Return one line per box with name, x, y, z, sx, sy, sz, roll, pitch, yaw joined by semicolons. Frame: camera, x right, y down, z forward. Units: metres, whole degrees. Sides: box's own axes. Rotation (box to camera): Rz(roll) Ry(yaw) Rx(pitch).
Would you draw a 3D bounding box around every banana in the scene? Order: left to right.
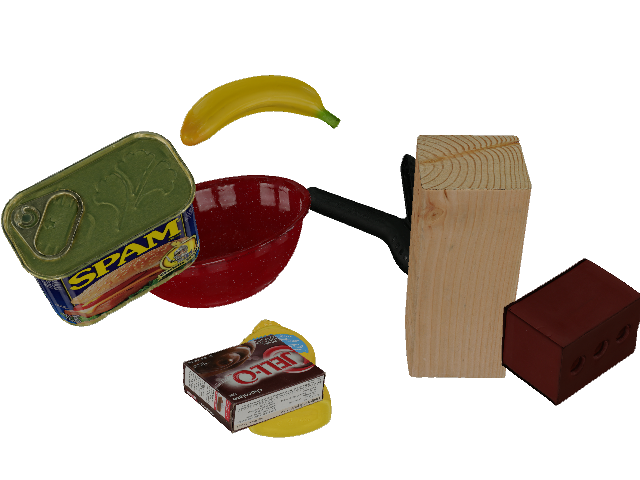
banana;-0.068;-0.137;1.091;0.197;0.037;0.070;-13;52;-37

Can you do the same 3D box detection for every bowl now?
bowl;-0.081;0.006;0.821;0.162;0.055;0.162;-11;25;5

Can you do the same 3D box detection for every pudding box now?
pudding box;-0.065;0.139;1.050;0.113;0.039;0.090;-17;30;-35

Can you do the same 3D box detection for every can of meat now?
can of meat;-0.119;-0.003;0.606;0.102;0.057;0.084;-30;-20;-14

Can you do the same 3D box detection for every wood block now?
wood block;0.126;0.017;0.951;0.091;0.206;0.090;1;35;1

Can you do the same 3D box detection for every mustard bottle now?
mustard bottle;-0.051;0.152;1.261;0.096;0.058;0.192;-8;30;-9

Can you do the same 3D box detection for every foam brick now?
foam brick;0.162;0.058;0.690;0.078;0.053;0.051;-28;42;-27

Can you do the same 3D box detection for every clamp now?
clamp;0.091;-0.010;1.156;0.164;0.036;0.210;-16;52;-31
